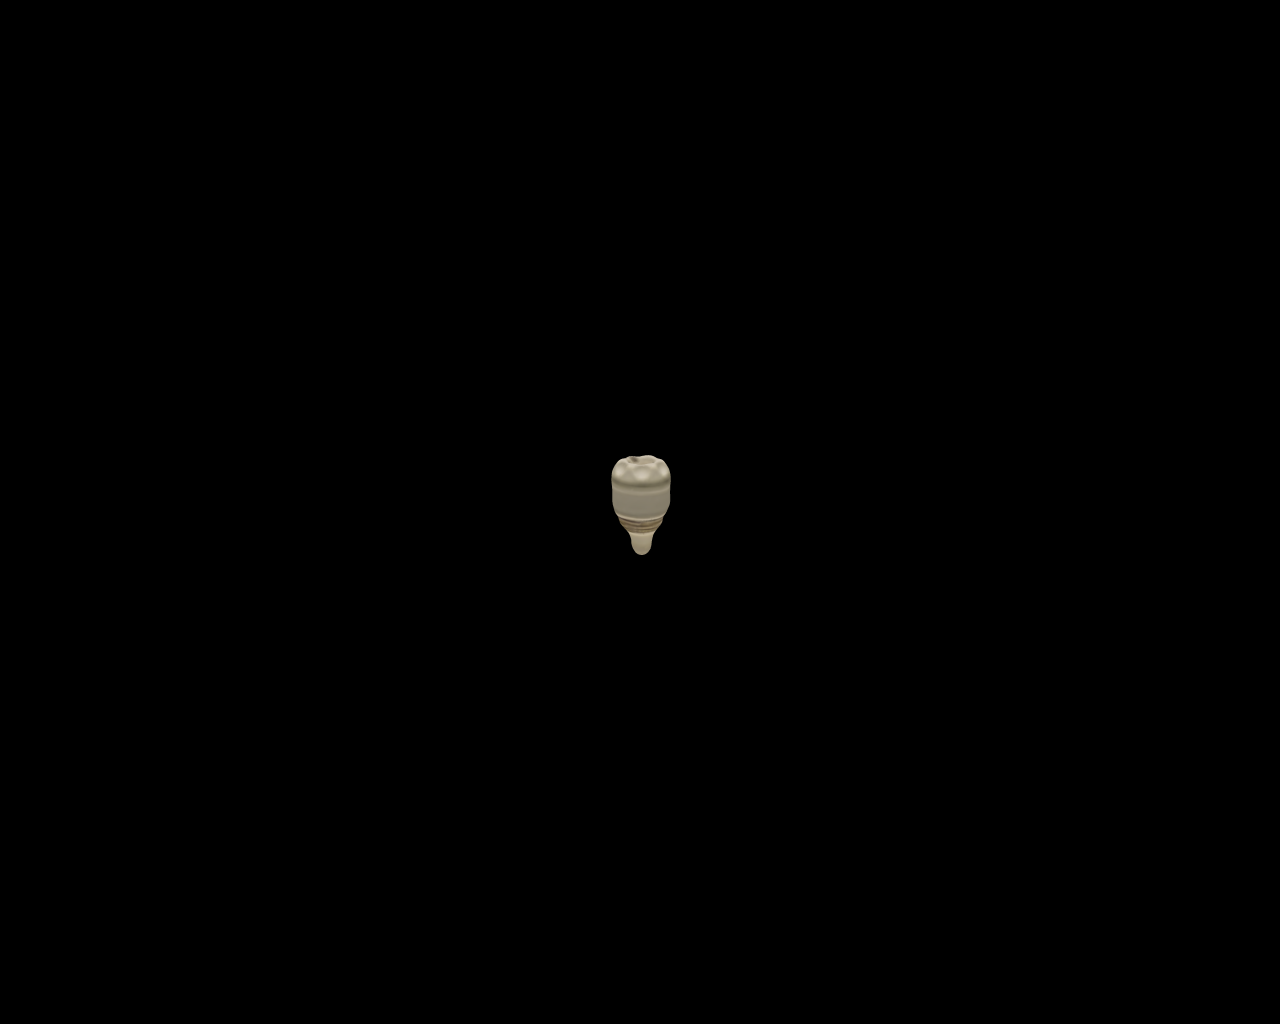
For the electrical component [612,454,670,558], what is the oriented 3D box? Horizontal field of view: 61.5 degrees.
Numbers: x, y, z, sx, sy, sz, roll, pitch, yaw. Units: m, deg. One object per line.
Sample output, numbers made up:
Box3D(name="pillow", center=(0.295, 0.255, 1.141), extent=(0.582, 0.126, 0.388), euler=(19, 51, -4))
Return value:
Box3D(name="electrical component", center=(0.001, -0.003, 0.650), extent=(0.035, 0.061, 0.035), euler=(0, 19, 0))
